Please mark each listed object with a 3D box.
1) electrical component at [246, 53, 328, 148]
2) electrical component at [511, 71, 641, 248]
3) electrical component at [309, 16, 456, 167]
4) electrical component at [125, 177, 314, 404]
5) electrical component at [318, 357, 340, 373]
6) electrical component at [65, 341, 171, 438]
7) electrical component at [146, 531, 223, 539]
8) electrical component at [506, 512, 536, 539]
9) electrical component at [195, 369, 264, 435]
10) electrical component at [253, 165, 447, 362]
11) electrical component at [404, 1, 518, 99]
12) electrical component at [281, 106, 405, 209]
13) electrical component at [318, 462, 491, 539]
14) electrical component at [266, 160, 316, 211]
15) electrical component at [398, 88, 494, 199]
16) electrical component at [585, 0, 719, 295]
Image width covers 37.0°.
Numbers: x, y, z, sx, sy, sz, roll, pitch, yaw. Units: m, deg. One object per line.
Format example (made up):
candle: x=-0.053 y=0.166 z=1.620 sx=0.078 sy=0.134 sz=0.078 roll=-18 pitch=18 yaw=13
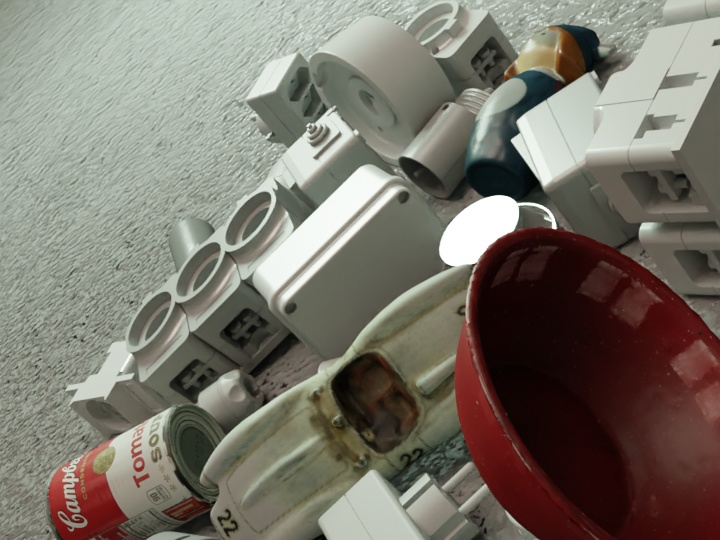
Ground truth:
electrical component: x=-0.059 y=-0.126 z=0.885 sx=0.076 sy=0.083 sz=0.047 roll=-8 pitch=45 yaw=43
electrical component: x=0.130 y=-0.054 z=0.605 sx=0.061 sy=0.061 sz=0.096 roll=-32 pitch=33 yaw=17
electrical component: x=0.022 y=-0.135 z=0.787 sx=0.060 sy=0.108 sz=0.108 roll=-45 pitch=31 yaw=-15
electrical component: x=-0.090 y=0.016 z=0.750 sx=0.150 sy=0.062 sz=0.089 roll=-44 pitch=30 yaw=11
electrical component: x=0.014 y=0.060 z=0.618 sx=0.065 sy=0.044 sz=0.044 roll=-27 pitch=34 yaw=16
electrical component: x=-0.174 y=0.086 z=0.798 sx=0.081 sy=0.042 sz=0.063 roll=-13 pitch=38 yaw=39
electrical component: x=-0.097 y=0.173 z=0.594 sx=0.047 sy=0.055 sz=0.055 roll=-4 pitch=48 yaw=51
electrical component: x=0.082 y=0.096 z=0.475 sx=0.048 sy=0.062 sz=0.048 roll=-29 pitch=34 yaw=22
electrical component: x=-0.094 y=0.094 z=0.705 sx=0.061 sy=0.035 sz=0.035 roll=-36 pitch=32 yaw=16
electrical component: x=0.000 y=0.000 z=0.671 sx=0.113 sy=0.078 sz=0.057 roll=-45 pitch=28 yaw=-3
electrical component: x=0.067 y=-0.166 z=0.818 sx=0.050 sy=0.055 sz=0.089 roll=-51 pitch=32 yaw=-12
electrical component: x=-0.011 y=-0.062 z=0.740 sx=0.061 sy=0.096 sz=0.061 roll=-43 pitch=31 yaw=6
electrical component: x=0.031 y=0.124 z=0.514 sx=0.077 sy=0.047 sz=0.065 roll=-43 pitch=31 yaw=0
electrical component: x=-0.050 y=-0.053 z=0.814 sx=0.055 sy=0.055 sz=0.047 roll=-24 pitch=32 yaw=28
electrical component: x=0.068 y=-0.093 z=0.740 sx=0.081 sy=0.043 sz=0.043 roll=-51 pitch=32 yaw=-13
electrical component: x=0.190 y=-0.090 z=0.538 sx=0.060 sy=0.105 sz=0.186 roll=1 pitch=52 yaw=49
